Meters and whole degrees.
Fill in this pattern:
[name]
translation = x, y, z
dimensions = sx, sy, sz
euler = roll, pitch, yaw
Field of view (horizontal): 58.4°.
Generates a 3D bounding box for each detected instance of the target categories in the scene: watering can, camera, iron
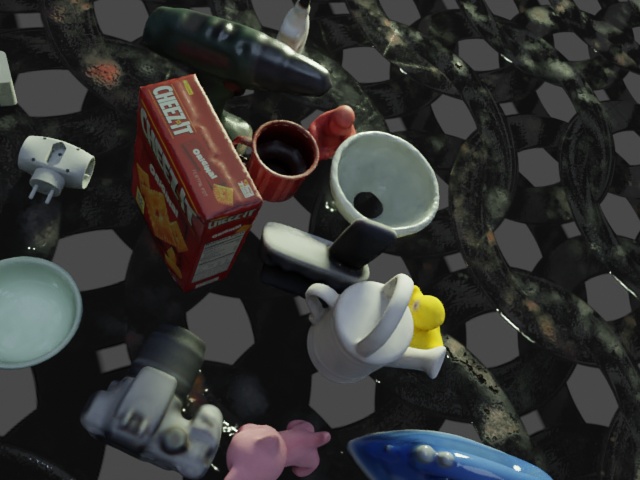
[watering can]
translation = 0.066, 0.102, 0.674
dimensions = 0.173, 0.194, 0.101
euler = 14, 62, -13
[camera]
translation = -0.161, 0.167, 0.615
dimensions = 0.143, 0.100, 0.137
euler = 27, 60, -7
[iron]
translation = 0.169, 0.276, 0.661
dimensions = 0.258, 0.141, 0.119
euler = 23, 60, -9

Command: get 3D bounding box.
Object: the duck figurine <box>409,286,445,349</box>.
[duck figurine]
translation = 0.135, 0.108, 0.760
dimensions = 0.078, 0.086, 0.104
euler = -24, 76, -28

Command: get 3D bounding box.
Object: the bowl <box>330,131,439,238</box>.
[bowl]
translation = 0.083, -0.069, 0.830
dimensions = 0.168, 0.074, 0.167
euler = 8, 64, -16

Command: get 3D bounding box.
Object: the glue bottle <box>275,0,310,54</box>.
[glue bottle]
translation = -0.041, -0.300, 0.836
dimensions = 0.037, 0.173, 0.078
euler = 29, 60, -5

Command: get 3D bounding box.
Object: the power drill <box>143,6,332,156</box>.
[power drill]
translation = -0.115, -0.195, 0.739
dimensions = 0.230, 0.208, 0.076
euler = 25, 60, -8

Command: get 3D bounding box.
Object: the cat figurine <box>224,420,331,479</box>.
[cat figurine]
translation = -0.049, 0.228, 0.618
dimensions = 0.128, 0.117, 0.067
euler = -6, 68, -22

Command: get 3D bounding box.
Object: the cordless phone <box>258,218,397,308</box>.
[cordless phone]
translation = 0.006, 0.003, 0.705
dimensions = 0.148, 0.185, 0.094
euler = 17, 61, -11

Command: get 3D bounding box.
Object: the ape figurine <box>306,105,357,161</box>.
[ape figurine]
translation = 0.022, -0.163, 0.842
dimensions = 0.078, 0.092, 0.076
euler = 19, 61, -11
